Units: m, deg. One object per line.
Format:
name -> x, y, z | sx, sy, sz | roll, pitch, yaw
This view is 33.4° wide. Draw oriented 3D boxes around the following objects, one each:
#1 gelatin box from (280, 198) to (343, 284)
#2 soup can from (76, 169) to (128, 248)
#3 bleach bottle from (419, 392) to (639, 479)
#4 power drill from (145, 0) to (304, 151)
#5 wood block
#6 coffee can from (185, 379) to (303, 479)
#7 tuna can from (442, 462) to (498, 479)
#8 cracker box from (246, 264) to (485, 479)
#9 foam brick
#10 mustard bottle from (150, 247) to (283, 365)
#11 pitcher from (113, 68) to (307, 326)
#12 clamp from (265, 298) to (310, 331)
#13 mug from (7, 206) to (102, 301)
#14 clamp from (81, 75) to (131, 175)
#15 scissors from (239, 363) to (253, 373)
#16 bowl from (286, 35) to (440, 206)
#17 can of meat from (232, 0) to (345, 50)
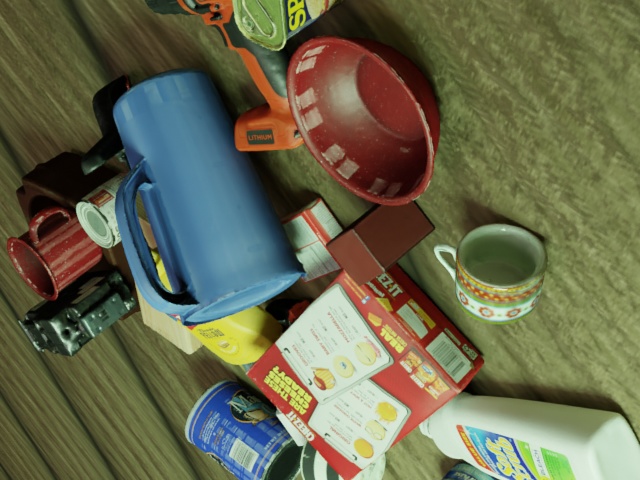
gelatin box -> -0.007, 0.001, 1.117 | 0.073, 0.030, 0.089 | 54, 149, -7
soup can -> -0.233, -0.045, 1.282 | 0.069, 0.102, 0.068 | 32, 143, 27
bleach bottle -> 0.194, 0.203, 1.045 | 0.251, 0.068, 0.102 | -1, 121, 54
power drill -> -0.079, -0.176, 0.996 | 0.185, 0.057, 0.187 | 5, 127, 50
wood block -> -0.166, 0.026, 1.283 | 0.090, 0.090, 0.206 | 30, 143, 28
coffee can -> -0.097, 0.266, 1.432 | 0.140, 0.102, 0.103 | 31, 143, 28
tuna can -> 0.172, 0.289, 1.185 | 0.086, 0.033, 0.086 | 32, 144, 27
cracker box -> 0.043, 0.130, 1.102 | 0.164, 0.072, 0.214 | 47, 132, 7
foam brick -> 0.056, -0.003, 0.988 | 0.051, 0.078, 0.053 | 53, 149, -3
mustard bottle -> -0.135, 0.066, 1.191 | 0.096, 0.058, 0.191 | -14, 134, 43
pitcher -> -0.125, -0.042, 1.062 | 0.149, 0.145, 0.243 | 47, -160, -80
clamp -> -0.036, 0.128, 1.274 | 0.120, 0.039, 0.172 | 47, 152, 4
mug -> -0.324, 0.006, 1.307 | 0.093, 0.081, 0.117 | 29, 142, 30
clamp -> -0.212, -0.106, 1.144 | 0.164, 0.036, 0.210 | 45, -158, -55
scissors -> -0.080, 0.165, 1.340 | 0.202, 0.016, 0.096 | 43, 165, 42
bowl -> 0.047, -0.111, 0.908 | 0.162, 0.055, 0.162 | 32, 144, 27
can of meat -> -0.025, -0.218, 0.860 | 0.058, 0.083, 0.102 | 29, 143, 31
